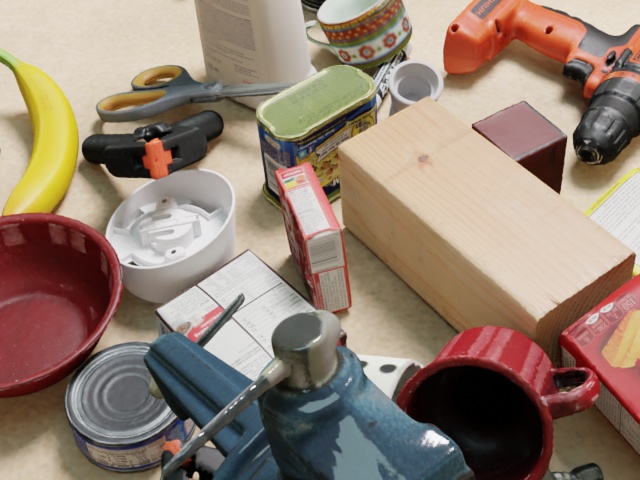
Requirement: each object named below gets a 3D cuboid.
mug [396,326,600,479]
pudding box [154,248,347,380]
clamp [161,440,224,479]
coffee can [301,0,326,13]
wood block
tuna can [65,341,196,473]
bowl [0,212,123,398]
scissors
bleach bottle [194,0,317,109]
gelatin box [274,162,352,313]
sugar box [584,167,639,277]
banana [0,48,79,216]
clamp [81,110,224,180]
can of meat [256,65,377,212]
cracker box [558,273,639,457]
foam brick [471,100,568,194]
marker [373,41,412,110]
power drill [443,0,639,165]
[{"bbox_3d":[0.110,0.097,0.640,0.117,0.093,0.081,-19,6,23],"label":"mug"},{"bbox_3d":[-0.048,0.068,0.744,0.090,0.039,0.114,-33,55,-24],"label":"pudding box"},{"bbox_3d":[-0.035,0.201,0.620,0.210,0.036,0.164,36,59,27],"label":"clamp"},{"bbox_3d":[0.026,-0.300,1.032,0.103,0.103,0.140,23,54,24],"label":"coffee can"},{"bbox_3d":[0.111,-0.002,0.758,0.090,0.090,0.206,-30,52,-20],"label":"wood block"},{"bbox_3d":[-0.126,0.110,0.714,0.086,0.034,0.086,-3,47,3],"label":"tuna can"},{"bbox_3d":[-0.215,0.056,0.757,0.162,0.055,0.162,-3,47,3],"label":"bowl"},{"bbox_3d":[-0.095,-0.135,0.917,0.202,0.016,0.096,-8,33,15],"label":"scissors"},{"bbox_3d":[-0.061,-0.224,0.869,0.103,0.251,0.068,25,54,25],"label":"bleach bottle"},{"bbox_3d":[-0.005,0.001,0.766,0.030,0.089,0.073,-17,48,-7],"label":"gelatin box"},{"bbox_3d":[0.267,0.025,0.750,0.176,0.048,0.093,37,60,28],"label":"sugar box"},{"bbox_3d":[-0.235,-0.080,0.889,0.069,0.037,0.198,3,49,-24],"label":"banana"},{"bbox_3d":[-0.121,-0.076,0.842,0.120,0.039,0.172,-21,18,-14],"label":"clamp"},{"bbox_3d":[0.000,-0.080,0.844,0.102,0.084,0.057,-32,53,-23],"label":"can of meat"},{"bbox_3d":[0.272,0.093,0.629,0.164,0.072,0.214,-35,58,-5],"label":"cracker box"},{"bbox_3d":[0.149,-0.055,0.812,0.053,0.078,0.051,-26,49,-20],"label":"foam brick"},{"bbox_3d":[0.053,-0.135,0.934,0.020,0.020,0.121,15,50,18],"label":"marker"},{"bbox_3d":[0.203,-0.148,0.909,0.188,0.057,0.184,26,51,23],"label":"power drill"}]
